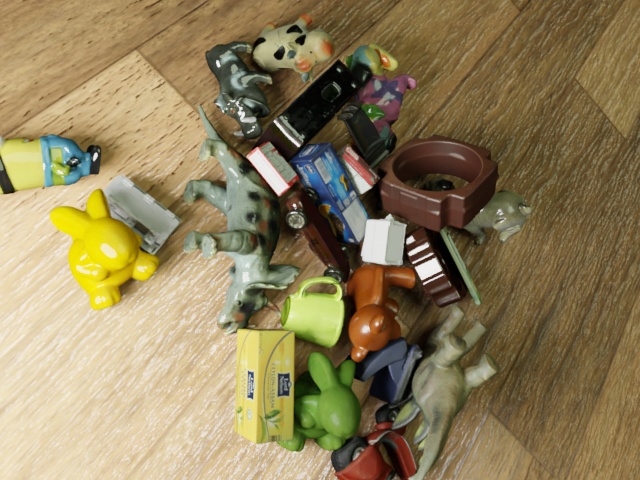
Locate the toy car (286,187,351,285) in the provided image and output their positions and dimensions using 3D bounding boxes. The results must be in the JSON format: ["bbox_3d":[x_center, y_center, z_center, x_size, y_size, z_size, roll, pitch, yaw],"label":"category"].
[{"bbox_3d":[-0.002,-0.003,0.985,0.202,0.053,0.089,58,27,-28],"label":"toy car"}]

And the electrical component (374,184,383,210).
[{"bbox_3d":[0.149,-0.098,1.142,0.063,0.021,0.094,28,63,-18],"label":"electrical component"}]

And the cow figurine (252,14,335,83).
[{"bbox_3d":[-0.053,-0.360,1.021,0.085,0.195,0.127,50,62,-41],"label":"cow figurine"}]

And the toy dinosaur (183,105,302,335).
[{"bbox_3d":[-0.130,-0.048,0.933,0.192,0.131,0.405,14,64,-37],"label":"toy dinosaur"}]

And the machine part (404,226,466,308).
[{"bbox_3d":[0.228,0.052,1.071,0.179,0.056,0.179,51,22,-30],"label":"machine part"}]

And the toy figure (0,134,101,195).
[{"bbox_3d":[-0.429,-0.114,0.811,0.180,0.082,0.089,-3,75,-31],"label":"toy figure"}]

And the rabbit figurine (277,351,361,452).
[{"bbox_3d":[0.018,0.270,0.878,0.121,0.170,0.159,19,68,-23],"label":"rabbit figurine"}]

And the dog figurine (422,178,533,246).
[{"bbox_3d":[0.332,-0.081,1.153,0.190,0.172,0.121,27,53,-27],"label":"dog figurine"}]

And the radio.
[{"bbox_3d":[-0.021,-0.238,1.031,0.073,0.131,0.229,43,60,-8],"label":"radio"}]

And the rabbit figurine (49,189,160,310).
[{"bbox_3d":[-0.308,0.007,0.786,0.122,0.173,0.162,-30,95,-27],"label":"rabbit figurine"}]

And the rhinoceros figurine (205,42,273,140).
[{"bbox_3d":[-0.151,-0.282,1.010,0.112,0.073,0.190,-22,86,-32],"label":"rhinoceros figurine"}]

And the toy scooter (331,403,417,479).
[{"bbox_3d":[0.110,0.387,0.943,0.184,0.075,0.135,-28,82,-40],"label":"toy scooter"}]

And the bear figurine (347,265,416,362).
[{"bbox_3d":[0.111,0.129,0.961,0.132,0.120,0.196,15,27,-15],"label":"bear figurine"}]

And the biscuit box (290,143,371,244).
[{"bbox_3d":[0.024,-0.085,1.007,0.059,0.063,0.202,-49,124,-28],"label":"biscuit box"}]

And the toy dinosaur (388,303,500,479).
[{"bbox_3d":[0.209,0.250,0.931,0.105,0.198,0.471,37,23,5],"label":"toy dinosaur"}]

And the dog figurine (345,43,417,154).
[{"bbox_3d":[0.099,-0.278,1.123,0.191,0.108,0.219,39,64,-13],"label":"dog figurine"}]

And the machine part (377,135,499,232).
[{"bbox_3d":[0.232,-0.116,1.068,0.201,0.201,0.087,-42,141,-30],"label":"machine part"}]

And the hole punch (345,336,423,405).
[{"bbox_3d":[0.105,0.219,0.967,0.092,0.142,0.116,31,75,-12],"label":"hole punch"}]

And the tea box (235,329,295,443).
[{"bbox_3d":[-0.090,0.229,0.865,0.068,0.098,0.169,6,79,-27],"label":"tea box"}]

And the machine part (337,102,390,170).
[{"bbox_3d":[0.083,-0.195,1.024,0.084,0.039,0.138,-39,122,-14],"label":"machine part"}]
